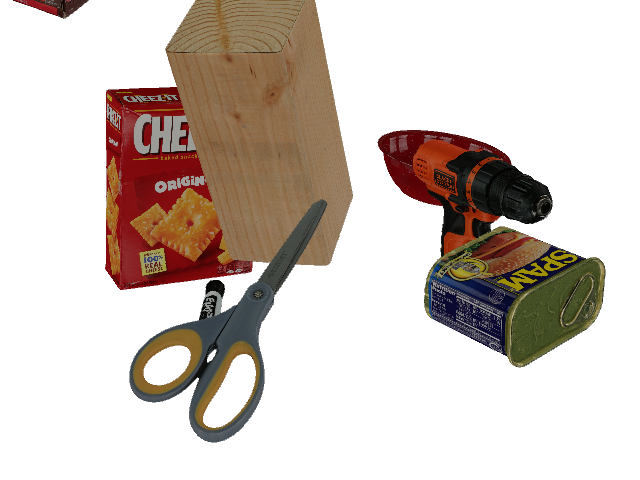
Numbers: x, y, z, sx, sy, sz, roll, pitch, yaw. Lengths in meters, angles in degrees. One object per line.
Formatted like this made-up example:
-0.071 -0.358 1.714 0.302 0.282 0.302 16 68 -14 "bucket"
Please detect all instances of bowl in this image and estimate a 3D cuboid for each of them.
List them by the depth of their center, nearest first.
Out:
0.144 -0.083 1.284 0.162 0.055 0.162 7 23 -3 "bowl"

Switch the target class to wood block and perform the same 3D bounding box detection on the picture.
-0.041 -0.086 0.834 0.090 0.206 0.090 3 45 18 "wood block"

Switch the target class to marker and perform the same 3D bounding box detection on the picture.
-0.102 0.066 0.991 0.020 0.020 0.121 0 21 -1 "marker"

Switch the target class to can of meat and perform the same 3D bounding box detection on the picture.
0.136 0.036 0.756 0.101 0.057 0.084 -23 33 -34 "can of meat"

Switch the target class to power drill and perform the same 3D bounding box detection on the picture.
0.162 0.004 1.050 0.057 0.188 0.185 -16 26 -24 "power drill"

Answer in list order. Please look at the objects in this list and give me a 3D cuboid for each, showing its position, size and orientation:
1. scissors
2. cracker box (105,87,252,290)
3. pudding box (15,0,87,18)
-0.062 0.042 0.712 0.096 0.201 0.016 7 -39 10 "scissors"
-0.153 -0.060 1.193 0.164 0.214 0.072 -6 25 -26 "cracker box"
-0.203 -0.215 0.799 0.090 0.039 0.113 21 38 7 "pudding box"
